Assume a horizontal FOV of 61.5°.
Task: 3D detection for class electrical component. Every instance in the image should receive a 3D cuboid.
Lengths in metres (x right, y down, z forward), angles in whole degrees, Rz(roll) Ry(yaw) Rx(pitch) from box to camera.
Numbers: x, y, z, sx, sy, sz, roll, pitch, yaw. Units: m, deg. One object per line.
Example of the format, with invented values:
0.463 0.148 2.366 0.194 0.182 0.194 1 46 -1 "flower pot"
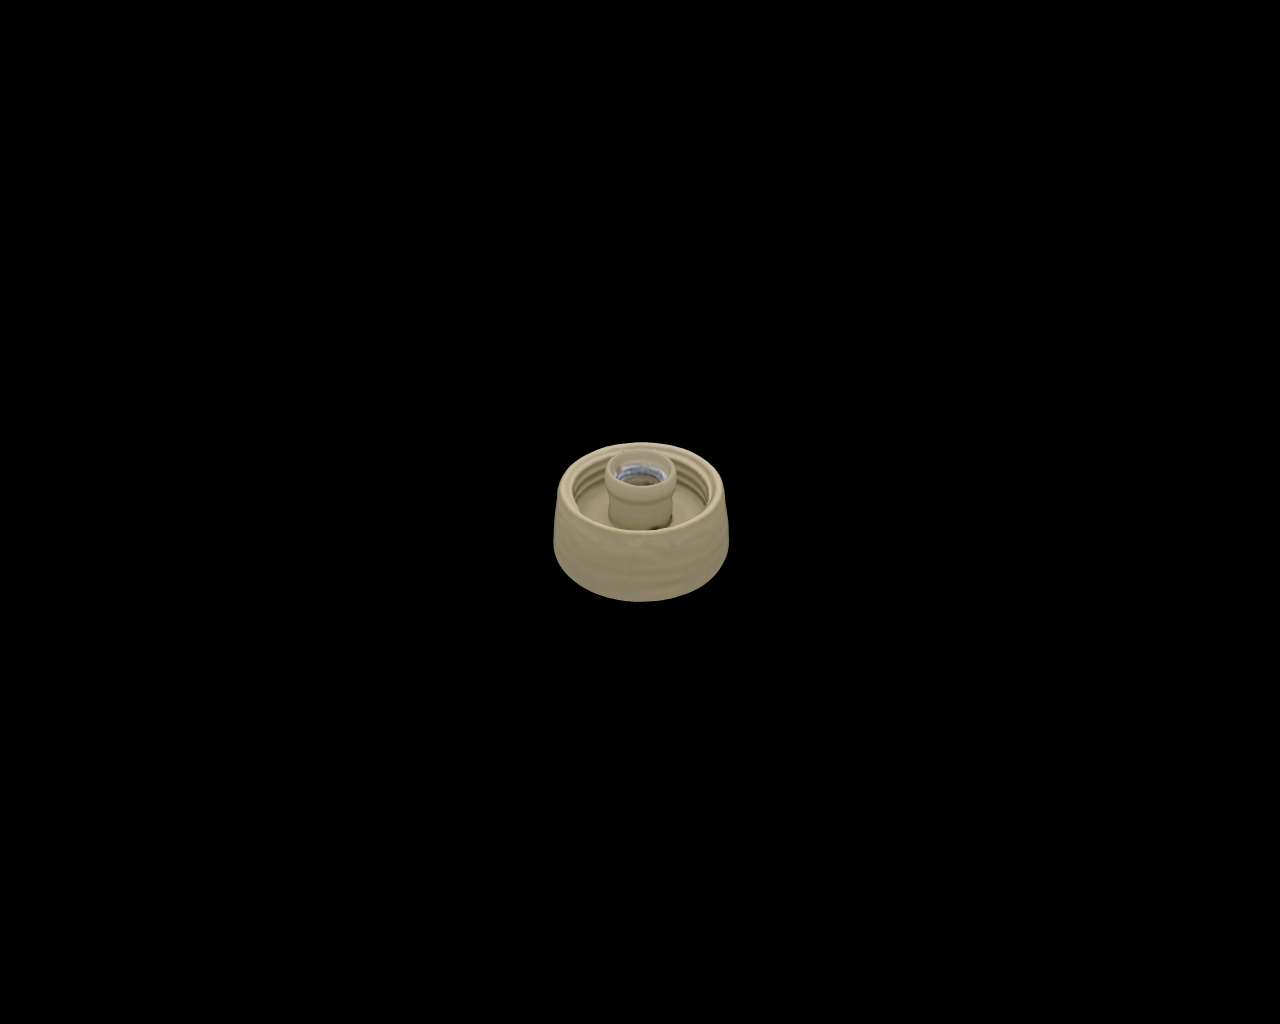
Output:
0.001 -0.003 0.650 0.108 0.060 0.108 0 36 0 "electrical component"
